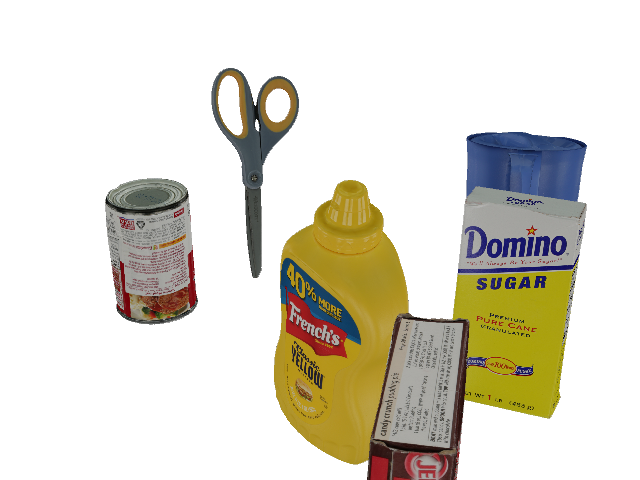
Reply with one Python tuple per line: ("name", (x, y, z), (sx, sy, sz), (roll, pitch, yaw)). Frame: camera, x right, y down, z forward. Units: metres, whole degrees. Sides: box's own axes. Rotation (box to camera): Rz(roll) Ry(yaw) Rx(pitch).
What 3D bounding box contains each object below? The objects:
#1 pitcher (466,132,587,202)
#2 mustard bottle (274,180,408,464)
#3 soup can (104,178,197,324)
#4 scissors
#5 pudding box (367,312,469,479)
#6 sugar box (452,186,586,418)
("pitcher", (0.225, 0.001, 1.218), (0.149, 0.243, 0.145), (-7, 16, -33))
("mustard bottle", (0.013, 0.045, 0.666), (0.058, 0.192, 0.096), (-22, 45, -30))
("soup can", (-0.138, 0.008, 0.875), (0.068, 0.102, 0.068), (-1, 25, 0))
("scissors", (-0.050, -0.073, 1.041), (0.096, 0.202, 0.016), (-19, 7, -20))
("pudding box", (0.042, 0.096, 0.470), (0.039, 0.090, 0.113), (6, 25, 6))
("sugar box", (0.157, 0.050, 0.868), (0.093, 0.176, 0.048), (10, 23, 19))
